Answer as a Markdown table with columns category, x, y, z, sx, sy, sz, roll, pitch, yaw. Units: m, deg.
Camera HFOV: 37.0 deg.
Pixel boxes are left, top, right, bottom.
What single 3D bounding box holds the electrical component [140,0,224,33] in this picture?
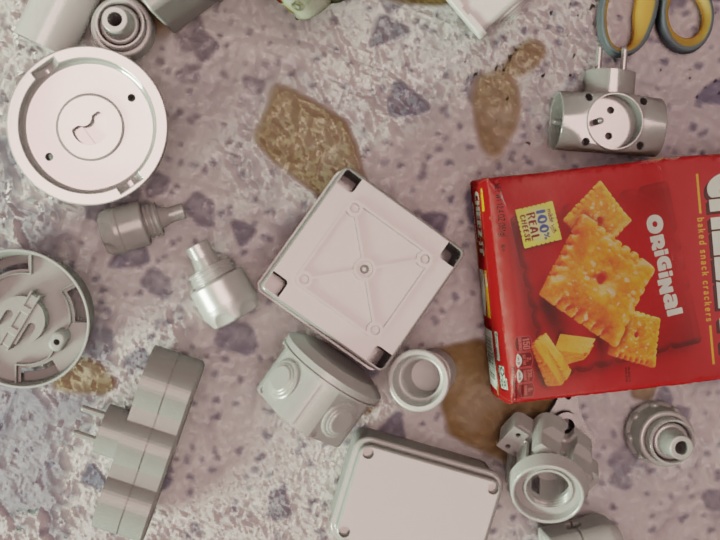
| category | x | y | z | sx | sy | sz | roll | pitch | yaw |
| --- | --- | --- | --- | --- | --- | --- | --- | --- | --- |
| electrical component | -0.144 | -0.225 | 0.732 | 0.056 | 0.108 | 0.108 | -36 | 95 | 1 |

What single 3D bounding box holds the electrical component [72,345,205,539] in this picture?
| category | x | y | z | sx | sy | sz | roll | pitch | yaw |
| --- | --- | --- | --- | --- | --- | --- | --- | --- | --- |
| electrical component | -0.169 | 0.119 | 0.775 | 0.074 | 0.052 | 0.138 | 19 | 92 | -5 |

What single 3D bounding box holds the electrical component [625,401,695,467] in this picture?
| category | x | y | z | sx | sy | sz | roll | pitch | yaw |
| --- | --- | --- | --- | --- | --- | --- | --- | --- | --- |
| electrical component | 0.228 | 0.125 | 0.798 | 0.048 | 0.062 | 0.048 | 0 | 93 | -4 |

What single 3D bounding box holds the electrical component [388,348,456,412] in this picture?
| category | x | y | z | sx | sy | sz | roll | pitch | yaw |
| --- | --- | --- | --- | --- | --- | --- | --- | --- | --- |
| electrical component | 0.048 | 0.076 | 0.781 | 0.044 | 0.065 | 0.044 | 0 | 91 | 14 |

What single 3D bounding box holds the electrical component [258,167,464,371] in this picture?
| category | x | y | z | sx | sy | sz | roll | pitch | yaw |
| --- | --- | --- | --- | --- | --- | --- | --- | --- | --- |
| electrical component | 0.000 | 0.000 | 0.774 | 0.109 | 0.056 | 0.108 | 36 | 85 | -5 |

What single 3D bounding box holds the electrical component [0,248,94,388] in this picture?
| category | x | y | z | sx | sy | sz | roll | pitch | yaw |
| --- | --- | --- | --- | --- | --- | --- | --- | --- | --- |
| electrical component | -0.237 | 0.033 | 0.760 | 0.099 | 0.064 | 0.099 | 0 | 93 | -4 |

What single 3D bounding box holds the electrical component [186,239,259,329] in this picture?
| category | x | y | z | sx | sy | sz | roll | pitch | yaw |
| --- | --- | --- | --- | --- | --- | --- | --- | --- | --- |
| electrical component | -0.104 | 0.009 | 0.779 | 0.043 | 0.043 | 0.062 | -29 | 93 | -2 |

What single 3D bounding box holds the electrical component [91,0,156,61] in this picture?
| category | x | y | z | sx | sy | sz | roll | pitch | yaw |
| --- | --- | --- | --- | --- | --- | --- | --- | --- | --- |
| electrical component | -0.168 | -0.171 | 0.755 | 0.043 | 0.062 | 0.043 | 0 | 93 | -4 |

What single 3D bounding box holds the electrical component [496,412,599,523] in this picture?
| category | x | y | z | sx | sy | sz | roll | pitch | yaw |
| --- | --- | --- | --- | --- | --- | --- | --- | --- | --- |
| electrical component | 0.138 | 0.146 | 0.786 | 0.078 | 0.057 | 0.058 | 33 | 118 | -7 |

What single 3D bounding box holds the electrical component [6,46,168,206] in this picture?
| category | x | y | z | sx | sy | sz | roll | pitch | yaw |
| --- | --- | --- | --- | --- | --- | --- | --- | --- | --- |
| electrical component | -0.187 | -0.099 | 0.759 | 0.108 | 0.060 | 0.108 | 0 | 93 | -4 |

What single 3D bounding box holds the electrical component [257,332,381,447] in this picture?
| category | x | y | z | sx | sy | sz | roll | pitch | yaw |
| --- | --- | --- | --- | --- | --- | --- | --- | --- | --- |
| electrical component | -0.029 | 0.084 | 0.770 | 0.080 | 0.080 | 0.051 | 35 | 96 | -5 |

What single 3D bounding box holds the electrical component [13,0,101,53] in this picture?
| category | x | y | z | sx | sy | sz | roll | pitch | yaw |
| --- | --- | --- | --- | --- | --- | --- | --- | --- | --- |
| electrical component | -0.207 | -0.194 | 0.761 | 0.043 | 0.043 | 0.081 | 26 | 91 | -5 |

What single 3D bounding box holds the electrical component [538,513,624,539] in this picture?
| category | x | y | z | sx | sy | sz | roll | pitch | yaw |
| --- | --- | --- | --- | --- | --- | --- | --- | --- | --- |
| electrical component | 0.175 | 0.235 | 0.804 | 0.059 | 0.054 | 0.095 | -13 | 94 | -3 |

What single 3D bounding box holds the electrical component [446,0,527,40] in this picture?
| category | x | y | z | sx | sy | sz | roll | pitch | yaw |
| --- | --- | --- | --- | --- | --- | --- | --- | --- | --- |
| electrical component | 0.075 | -0.211 | 0.753 | 0.048 | 0.099 | 0.099 | -40 | 95 | 12 |

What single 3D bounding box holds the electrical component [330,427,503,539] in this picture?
| category | x | y | z | sx | sy | sz | roll | pitch | yaw |
| --- | --- | --- | --- | --- | --- | --- | --- | --- | --- |
| electrical component | 0.040 | 0.169 | 0.790 | 0.113 | 0.057 | 0.078 | 17 | 92 | -5 |

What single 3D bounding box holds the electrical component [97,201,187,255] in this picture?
| category | x | y | z | sx | sy | sz | roll | pitch | yaw |
| --- | --- | --- | --- | --- | --- | --- | --- | --- | --- |
| electrical component | -0.157 | -0.034 | 0.777 | 0.061 | 0.035 | 0.035 | -17 | 94 | -5 |

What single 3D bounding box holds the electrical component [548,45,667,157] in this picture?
| category | x | y | z | sx | sy | sz | roll | pitch | yaw |
| --- | --- | --- | --- | --- | --- | --- | --- | --- | --- |
| electrical component | 0.183 | -0.125 | 0.791 | 0.077 | 0.044 | 0.079 | 4 | 92 | -4 |
